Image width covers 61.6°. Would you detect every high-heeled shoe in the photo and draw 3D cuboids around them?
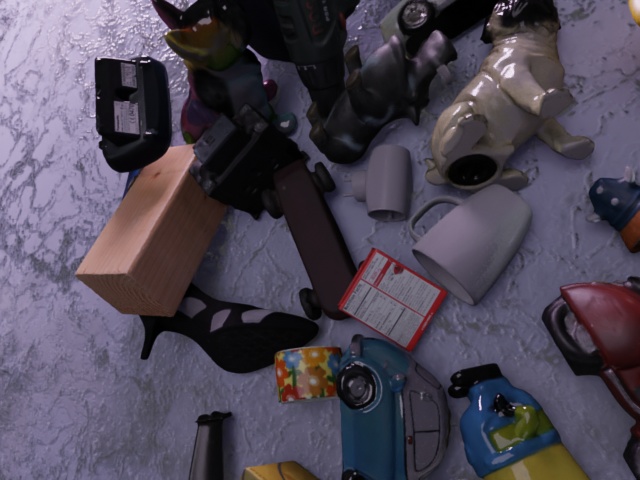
[{"bbox_3d":[-0.118,0.084,0.672,0.249,0.086,0.145,-6,39,10],"label":"high-heeled shoe"}]

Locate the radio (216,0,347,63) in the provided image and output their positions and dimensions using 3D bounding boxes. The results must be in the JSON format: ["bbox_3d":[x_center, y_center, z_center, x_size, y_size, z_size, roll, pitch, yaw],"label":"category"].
[{"bbox_3d":[-0.081,-0.311,0.671,0.131,0.229,0.073,22,85,37],"label":"radio"}]

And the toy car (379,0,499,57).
[{"bbox_3d":[0.165,-0.273,0.610,0.202,0.073,0.056,-30,63,18],"label":"toy car"}]

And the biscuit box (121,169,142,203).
[{"bbox_3d":[-0.248,-0.021,0.766,0.063,0.059,0.202,0,74,29],"label":"biscuit box"}]

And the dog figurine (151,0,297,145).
[{"bbox_3d":[-0.141,-0.195,0.671,0.191,0.219,0.108,-31,58,16],"label":"dog figurine"}]

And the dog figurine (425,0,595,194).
[{"bbox_3d":[0.179,-0.158,0.564,0.172,0.121,0.190,-16,53,20],"label":"dog figurine"}]

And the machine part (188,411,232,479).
[{"bbox_3d":[-0.128,0.269,0.618,0.084,0.039,0.139,-6,73,33],"label":"machine part"}]

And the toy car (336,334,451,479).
[{"bbox_3d":[0.071,0.168,0.504,0.103,0.109,0.161,-5,80,10],"label":"toy car"}]

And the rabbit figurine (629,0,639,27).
[{"bbox_3d":[0.341,-0.139,0.421,0.122,0.162,0.173,-24,42,19],"label":"rabbit figurine"}]

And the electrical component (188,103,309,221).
[{"bbox_3d":[-0.091,-0.097,0.660,0.115,0.134,0.058,-50,57,8],"label":"electrical component"}]

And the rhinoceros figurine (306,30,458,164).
[{"bbox_3d":[0.068,-0.159,0.610,0.190,0.112,0.073,-43,29,25],"label":"rhinoceros figurine"}]

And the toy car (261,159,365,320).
[{"bbox_3d":[-0.001,-0.002,0.626,0.089,0.053,0.202,-29,66,12],"label":"toy car"}]

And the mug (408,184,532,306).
[{"bbox_3d":[0.149,-0.007,0.535,0.107,0.080,0.110,-43,53,-4],"label":"mug"}]

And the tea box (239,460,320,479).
[{"bbox_3d":[0.000,0.285,0.505,0.170,0.098,0.068,23,87,31],"label":"tea box"}]

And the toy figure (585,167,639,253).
[{"bbox_3d":[0.298,0.000,0.458,0.064,0.057,0.155,-40,54,5],"label":"toy figure"}]

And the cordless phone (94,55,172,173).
[{"bbox_3d":[-0.259,-0.145,0.728,0.184,0.089,0.146,138,126,-60],"label":"cordless phone"}]

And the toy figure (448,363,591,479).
[{"bbox_3d":[0.176,0.190,0.450,0.089,0.082,0.180,-32,59,18],"label":"toy figure"}]

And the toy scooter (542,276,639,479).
[{"bbox_3d":[0.277,0.099,0.427,0.135,0.075,0.184,-32,64,16],"label":"toy scooter"}]

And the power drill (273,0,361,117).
[{"bbox_3d":[0.039,-0.284,0.642,0.207,0.231,0.086,-37,39,-9],"label":"power drill"}]
